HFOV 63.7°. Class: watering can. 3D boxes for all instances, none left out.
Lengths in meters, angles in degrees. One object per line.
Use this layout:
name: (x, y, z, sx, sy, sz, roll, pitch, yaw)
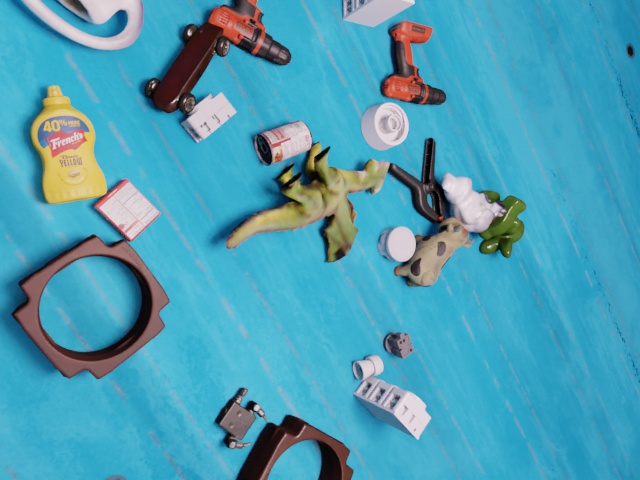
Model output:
watering can: (-0.426, -0.478, 0.846, 0.344, 0.227, 0.103, 42, -22, -22)

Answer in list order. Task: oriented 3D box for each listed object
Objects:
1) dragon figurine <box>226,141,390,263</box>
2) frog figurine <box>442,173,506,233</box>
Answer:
dragon figurine: (0.003, -0.054, 1.083, 0.416, 0.239, 0.122, -47, 28, -22)
frog figurine: (0.352, -0.089, 1.265, 0.158, 0.120, 0.140, 18, 35, -31)
